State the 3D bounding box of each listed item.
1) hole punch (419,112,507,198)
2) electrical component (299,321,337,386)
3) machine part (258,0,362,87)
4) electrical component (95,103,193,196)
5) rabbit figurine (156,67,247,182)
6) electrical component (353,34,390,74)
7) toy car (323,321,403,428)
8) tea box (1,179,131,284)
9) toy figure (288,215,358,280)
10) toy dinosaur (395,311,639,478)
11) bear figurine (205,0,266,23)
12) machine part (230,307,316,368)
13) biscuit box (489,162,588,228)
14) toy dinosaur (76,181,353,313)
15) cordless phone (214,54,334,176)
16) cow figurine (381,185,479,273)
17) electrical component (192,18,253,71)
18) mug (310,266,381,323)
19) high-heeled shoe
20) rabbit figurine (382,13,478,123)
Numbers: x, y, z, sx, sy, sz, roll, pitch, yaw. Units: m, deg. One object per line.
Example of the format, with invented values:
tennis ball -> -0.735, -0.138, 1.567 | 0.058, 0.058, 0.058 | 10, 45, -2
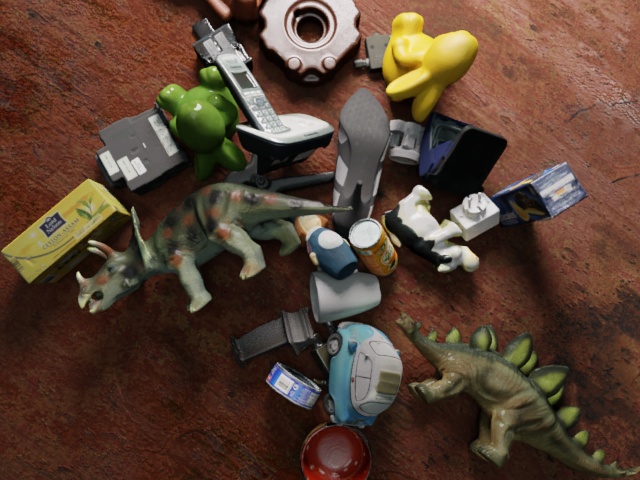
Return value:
hole punch -> 0.219, -0.140, 0.874 | 0.142, 0.092, 0.115 | 6, 120, -39
electrical component -> 0.012, 0.188, 0.876 | 0.078, 0.045, 0.102 | -37, 92, -33
machine part -> -0.017, -0.352, 0.901 | 0.179, 0.056, 0.179 | 0, 85, -3
electrical component -> -0.292, -0.140, 0.873 | 0.134, 0.058, 0.115 | -28, 86, -4
rabbit figurine -> -0.181, -0.169, 0.813 | 0.121, 0.170, 0.158 | -15, 112, 1
electrical component -> 0.101, -0.321, 0.922 | 0.094, 0.021, 0.063 | -10, 87, -3
toy car -> 0.071, 0.205, 0.818 | 0.109, 0.103, 0.161 | 20, 71, -31
tea box -> -0.389, -0.011, 0.840 | 0.169, 0.098, 0.068 | -42, 90, -6
toy figure -> -0.001, -0.002, 0.853 | 0.155, 0.064, 0.057 | 47, 121, 31
toy dinosaur -> 0.307, 0.261, 0.857 | 0.471, 0.105, 0.198 | 42, 82, -4
bear figurine -> -0.173, -0.443, 0.866 | 0.196, 0.132, 0.120 | 32, 79, -6
machine part -> -0.076, 0.159, 0.863 | 0.139, 0.039, 0.084 | -21, 47, 4
biscuit box -> 0.323, -0.063, 0.826 | 0.063, 0.202, 0.059 | -32, 87, -3
toy dinosaur -> -0.168, -0.014, 0.814 | 0.405, 0.131, 0.192 | -32, 95, 6
cordless phone -> -0.077, -0.203, 0.820 | 0.146, 0.089, 0.184 | -27, 86, -47
cow figurine -> 0.181, 0.001, 0.882 | 0.098, 0.068, 0.167 | -39, 86, 1
electrical component -> -0.171, -0.322, 0.896 | 0.075, 0.048, 0.119 | -30, 90, -5
mug -> 0.040, 0.077, 0.872 | 0.107, 0.080, 0.109 | -3, 68, -11
high-heeled shoe -> 0.062, -0.124, 0.901 | 0.086, 0.145, 0.249 | 10, 58, -1
rabbit figurine -> 0.166, -0.276, 0.837 | 0.121, 0.173, 0.162 | 35, 84, -28
